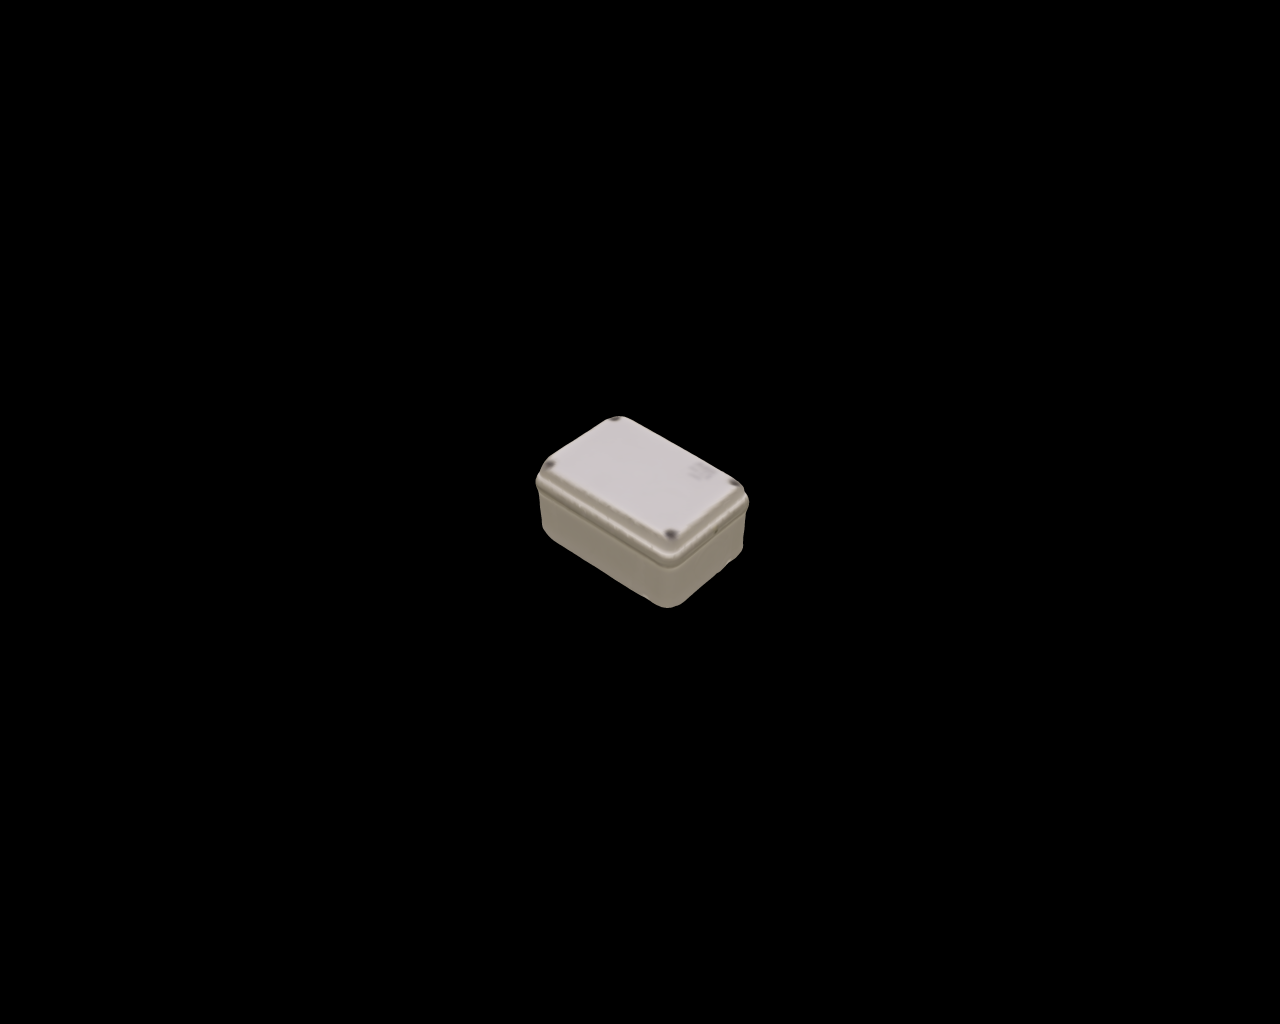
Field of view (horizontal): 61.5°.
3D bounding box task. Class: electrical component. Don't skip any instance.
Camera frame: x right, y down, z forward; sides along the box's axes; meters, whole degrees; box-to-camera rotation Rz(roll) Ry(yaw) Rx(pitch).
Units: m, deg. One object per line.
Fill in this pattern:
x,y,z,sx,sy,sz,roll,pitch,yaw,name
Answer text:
0.001,-0.003,0.650,0.113,0.057,0.078,31,51,30,electrical component
